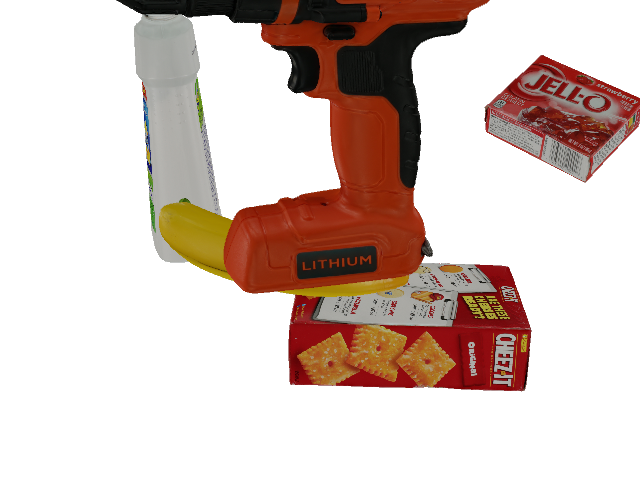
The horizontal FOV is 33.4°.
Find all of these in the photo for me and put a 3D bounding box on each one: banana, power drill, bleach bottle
[{"bbox_3d":[-0.040,0.003,0.700,0.198,0.037,0.069,18,36,31],"label":"banana"},{"bbox_3d":[-0.009,-0.066,0.514,0.184,0.188,0.057,-5,33,-13],"label":"power drill"},{"bbox_3d":[-0.131,-0.107,0.955,0.068,0.251,0.102,-7,35,-7],"label":"bleach bottle"}]

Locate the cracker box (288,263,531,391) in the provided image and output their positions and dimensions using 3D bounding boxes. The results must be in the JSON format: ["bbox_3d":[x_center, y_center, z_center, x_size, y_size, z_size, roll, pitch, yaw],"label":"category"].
[{"bbox_3d":[0.081,0.079,1.019,0.213,0.072,0.164,2,19,2],"label":"cracker box"}]

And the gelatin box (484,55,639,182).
[{"bbox_3d":[0.175,-0.090,0.770,0.089,0.030,0.073,32,58,28],"label":"gelatin box"}]
